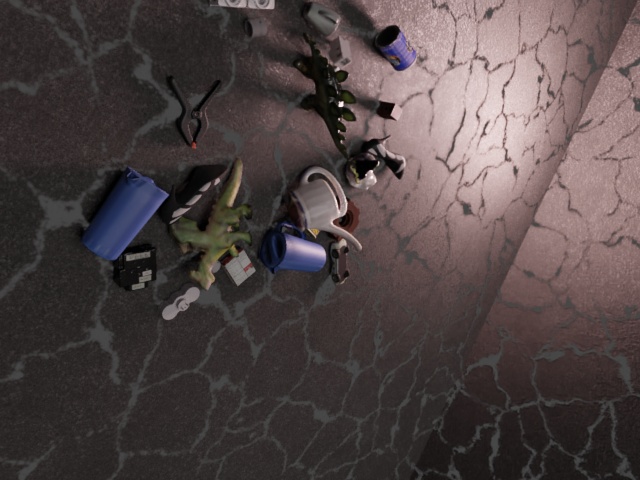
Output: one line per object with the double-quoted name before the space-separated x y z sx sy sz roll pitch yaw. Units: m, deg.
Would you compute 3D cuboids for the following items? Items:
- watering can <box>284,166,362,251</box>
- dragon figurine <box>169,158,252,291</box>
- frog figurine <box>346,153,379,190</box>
"watering can" 0.006 -0.092 1.836 0.226 0.103 0.349 -22 85 -21
"dragon figurine" -0.345 -0.051 1.608 0.243 0.122 0.411 -3 89 -33
"frog figurine" 0.165 -0.264 2.010 0.158 0.123 0.138 52 62 -81
